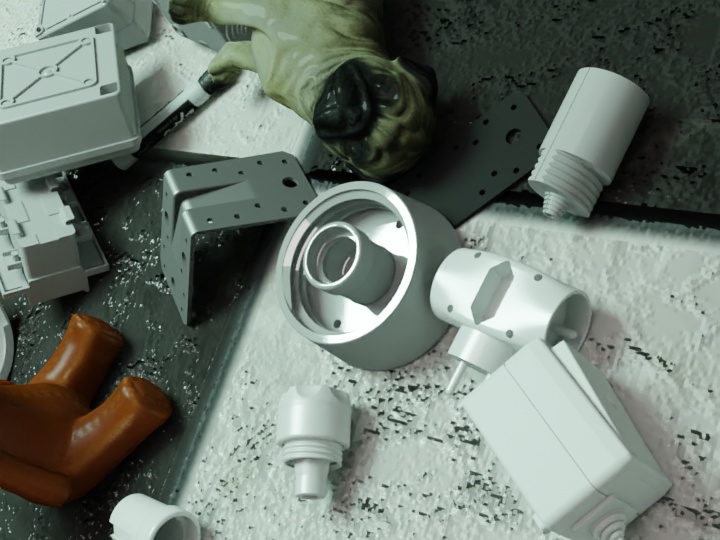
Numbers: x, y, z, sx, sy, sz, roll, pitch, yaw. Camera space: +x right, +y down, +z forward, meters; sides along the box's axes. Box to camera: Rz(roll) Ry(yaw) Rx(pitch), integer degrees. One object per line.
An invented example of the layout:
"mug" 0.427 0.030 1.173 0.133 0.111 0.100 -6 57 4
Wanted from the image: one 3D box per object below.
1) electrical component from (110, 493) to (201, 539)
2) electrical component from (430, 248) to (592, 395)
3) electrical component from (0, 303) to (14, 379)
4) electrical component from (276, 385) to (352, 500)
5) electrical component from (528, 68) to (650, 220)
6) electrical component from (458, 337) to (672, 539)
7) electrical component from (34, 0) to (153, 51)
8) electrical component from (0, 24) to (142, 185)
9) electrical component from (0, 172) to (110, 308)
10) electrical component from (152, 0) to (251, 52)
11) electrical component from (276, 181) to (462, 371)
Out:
"electrical component" -0.128 0.161 0.663 0.046 0.040 0.040 12 76 44
"electrical component" 0.073 0.035 0.579 0.077 0.043 0.079 23 83 40
"electrical component" -0.325 0.058 0.809 0.060 0.108 0.108 -15 60 36
"electrical component" -0.027 0.100 0.619 0.043 0.043 0.062 -12 63 30
"electrical component" 0.122 -0.065 0.593 0.043 0.043 0.081 22 82 40
"electrical component" 0.105 0.087 0.519 0.061 0.062 0.096 -43 51 11
"electrical component" -0.222 -0.212 0.894 0.096 0.061 0.061 -17 60 28
"electrical component" -0.227 -0.127 0.811 0.109 0.056 0.108 -15 43 -3
"electrical component" -0.250 -0.039 0.820 0.079 0.063 0.121 -17 48 -21
"electrical component" -0.118 -0.208 0.796 0.100 0.099 0.048 30 75 40
"electrical component" 0.000 0.000 0.631 0.108 0.060 0.108 -13 66 31
